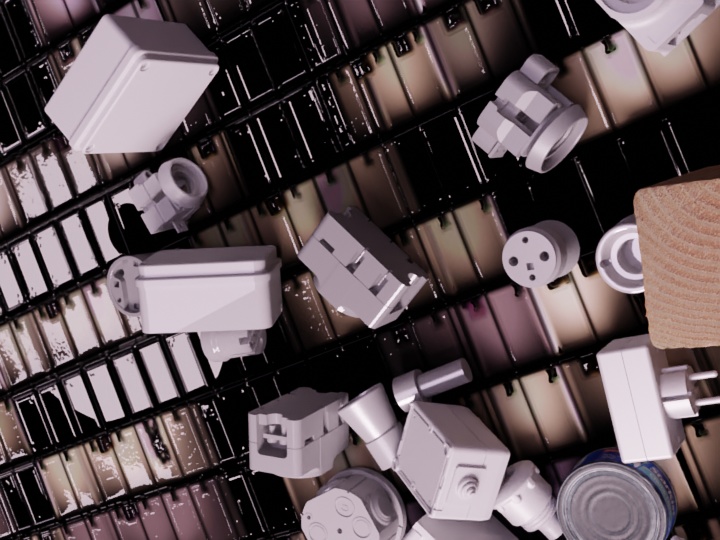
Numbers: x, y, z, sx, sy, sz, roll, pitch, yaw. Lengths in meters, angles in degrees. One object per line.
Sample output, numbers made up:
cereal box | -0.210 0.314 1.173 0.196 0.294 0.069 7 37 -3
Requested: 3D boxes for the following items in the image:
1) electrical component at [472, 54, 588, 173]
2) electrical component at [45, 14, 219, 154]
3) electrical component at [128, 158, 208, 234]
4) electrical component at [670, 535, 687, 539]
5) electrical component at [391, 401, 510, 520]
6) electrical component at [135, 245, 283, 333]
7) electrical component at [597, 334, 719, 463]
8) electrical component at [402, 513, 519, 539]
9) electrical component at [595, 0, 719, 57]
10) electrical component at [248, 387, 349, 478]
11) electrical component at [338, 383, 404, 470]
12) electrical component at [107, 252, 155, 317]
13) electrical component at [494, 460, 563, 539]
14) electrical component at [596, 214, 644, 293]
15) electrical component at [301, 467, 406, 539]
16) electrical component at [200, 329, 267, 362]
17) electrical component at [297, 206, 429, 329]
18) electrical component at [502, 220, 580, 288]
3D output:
electrical component | 0.128 -0.108 0.783 0.057 0.058 0.078 43 115 18
electrical component | -0.192 -0.155 0.912 0.056 0.109 0.108 49 116 15
electrical component | -0.167 -0.067 0.951 0.055 0.048 0.066 -35 81 35
electrical component | 0.254 0.242 0.777 0.077 0.065 0.047 25 112 -9
electrical component | 0.075 0.150 0.832 0.096 0.061 0.061 -136 58 -62
electrical component | -0.125 0.015 0.907 0.113 0.078 0.057 -3 101 5
electrical component | 0.221 0.089 0.773 0.076 0.047 0.083 -13 93 29
electrical component | 0.100 0.254 0.841 0.150 0.089 0.061 42 115 15
electrical component | 0.178 -0.250 0.730 0.105 0.060 0.186 -45 77 26
electrical component | -0.050 0.138 0.899 0.050 0.089 0.055 4 101 27
electrical component | 0.017 0.132 0.892 0.044 0.044 0.065 -35 87 28
electrical component | -0.193 0.011 0.976 0.055 0.047 0.055 5 101 27
electrical component | 0.134 0.183 0.839 0.062 0.048 0.048 46 117 -6
electrical component | 0.199 -0.011 0.768 0.055 0.047 0.055 5 101 27
electrical component | -0.006 0.212 0.910 0.080 0.051 0.080 5 101 27
electrical component | -0.111 0.059 0.946 0.046 0.040 0.040 -8 95 24
electrical component | 0.000 0.000 0.872 0.089 0.050 0.055 44 115 14
electrical component | 0.134 -0.012 0.797 0.045 0.055 0.045 5 101 27
